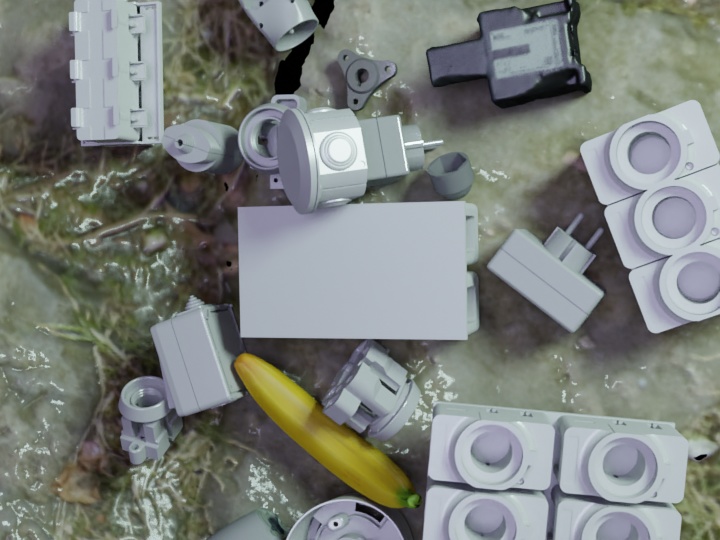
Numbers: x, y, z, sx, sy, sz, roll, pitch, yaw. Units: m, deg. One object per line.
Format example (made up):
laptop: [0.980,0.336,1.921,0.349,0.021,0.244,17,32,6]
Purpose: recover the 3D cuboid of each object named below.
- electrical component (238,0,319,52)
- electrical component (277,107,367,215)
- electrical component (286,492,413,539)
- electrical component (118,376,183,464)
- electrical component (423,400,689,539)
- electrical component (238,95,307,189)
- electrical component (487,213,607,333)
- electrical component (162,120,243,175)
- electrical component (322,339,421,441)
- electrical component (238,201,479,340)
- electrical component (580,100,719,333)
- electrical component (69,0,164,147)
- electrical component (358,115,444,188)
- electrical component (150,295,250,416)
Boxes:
electrical component: [-0.059,-0.235,0.887,0.079,0.043,0.077,-35,82,16]
electrical component: [-0.031,-0.085,0.820,0.051,0.080,0.080,-10,89,-18]
electrical component: [-0.007,0.232,0.879,0.099,0.064,0.099,1,92,17]
electrical component: [-0.182,0.125,0.927,0.048,0.066,0.055,13,129,16]
electrical component: [0.144,0.164,0.810,0.186,0.060,0.105,5,94,4]
electrical component: [-0.066,-0.106,0.887,0.058,0.057,0.078,2,93,17]
electrical component: [0.156,-0.008,0.828,0.083,0.047,0.075,39,102,12]
electrical component: [-0.132,-0.103,0.895,0.043,0.081,0.043,1,92,17]
electrical component: [0.011,0.100,0.866,0.057,0.078,0.058,39,134,-9]
electrical component: [0.000,0.000,0.870,0.186,0.060,0.105,0,92,17]
electrical component: [0.233,-0.039,0.795,0.089,0.062,0.150,-21,86,17]
electrical component: [-0.213,-0.170,0.927,0.079,0.063,0.121,0,92,17]
electrical component: [0.028,-0.095,0.859,0.077,0.066,0.047,-10,89,-12]
electrical component: [-0.137,0.070,0.914,0.061,0.062,0.096,-20,86,17]
